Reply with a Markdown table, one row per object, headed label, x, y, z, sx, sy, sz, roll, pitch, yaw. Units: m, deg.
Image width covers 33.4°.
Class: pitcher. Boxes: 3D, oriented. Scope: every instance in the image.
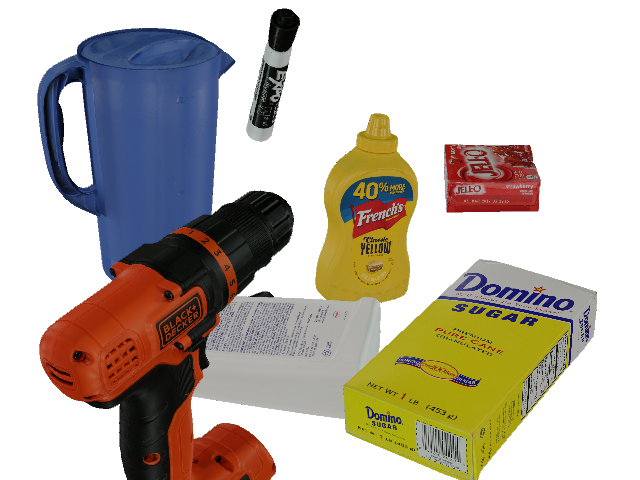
| label | x | y | z | sx | sy | sz | roll | pitch | yaw |
| --- | --- | --- | --- | --- | --- | --- | --- | --- | --- |
| pitcher | -0.173 | -0.075 | 1.033 | 0.149 | 0.243 | 0.144 | 10 | 27 | 14 |

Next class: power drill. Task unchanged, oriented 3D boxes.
| label | x | y | z | sx | sy | sz | roll | pitch | yaw |
| --- | --- | --- | --- | --- | --- | --- | --- | --- | --- |
| power drill | -0.073 | 0.080 | 0.632 | 0.057 | 0.188 | 0.184 | 18 | 40 | 34 |

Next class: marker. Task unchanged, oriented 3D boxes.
| label | x | y | z | sx | sy | sz | roll | pitch | yaw |
| --- | --- | --- | --- | --- | --- | --- | --- | --- | --- |
| marker | -0.033 | -0.111 | 0.722 | 0.020 | 0.020 | 0.121 | 0 | -33 | -13 |

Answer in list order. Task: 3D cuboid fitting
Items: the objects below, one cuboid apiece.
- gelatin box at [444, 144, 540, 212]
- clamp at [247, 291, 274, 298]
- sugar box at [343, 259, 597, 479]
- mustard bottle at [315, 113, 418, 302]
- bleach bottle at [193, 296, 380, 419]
| label | x | y | z | sx | sy | sz | roll | pitch | yaw |
| --- | --- | --- | --- | --- | --- | --- | --- | --- | --- |
| gelatin box | 0.138 | -0.052 | 0.872 | 0.073 | 0.030 | 0.089 | 1 | 24 | 5 |
| clamp | -0.130 | 0.092 | 1.137 | 0.120 | 0.039 | 0.171 | -7 | 23 | 35 |
| sugar box | 0.102 | 0.077 | 0.695 | 0.093 | 0.048 | 0.176 | 17 | 39 | 31 |
| mustard bottle | 0.050 | -0.033 | 1.076 | 0.096 | 0.192 | 0.058 | -2 | 21 | -19 |
| bleach bottle | -0.083 | 0.081 | 0.852 | 0.251 | 0.068 | 0.102 | 6 | 35 | 10 |
